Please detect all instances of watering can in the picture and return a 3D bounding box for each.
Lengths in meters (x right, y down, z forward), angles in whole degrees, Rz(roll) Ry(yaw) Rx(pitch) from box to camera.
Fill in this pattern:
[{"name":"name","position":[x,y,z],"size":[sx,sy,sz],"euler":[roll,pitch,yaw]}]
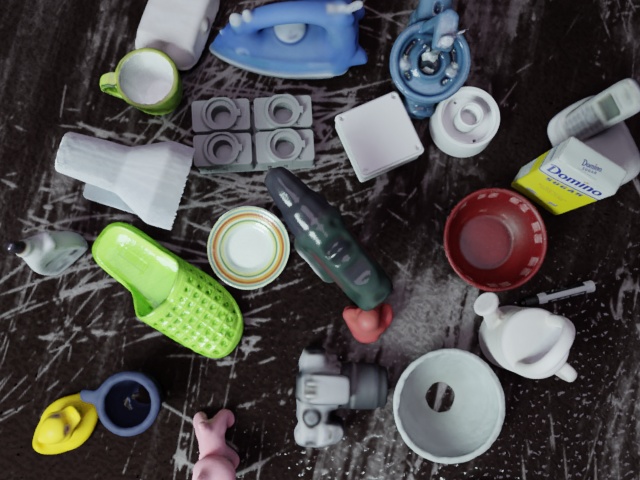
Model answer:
[{"name":"watering can","position":[0.296,0.144,0.822],"size":[0.173,0.194,0.101],"euler":[17,85,1]}]

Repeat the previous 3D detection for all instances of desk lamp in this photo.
[{"name":"desk lamp","position":[-0.269,-0.089,0.823],"size":[0.203,0.213,0.118],"euler":[16,85,1]}]

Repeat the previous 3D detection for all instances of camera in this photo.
[{"name":"camera","position":[0.032,0.235,0.856],"size":[0.137,0.101,0.143],"euler":[2,85,-1]}]

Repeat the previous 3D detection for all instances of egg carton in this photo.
[{"name":"egg carton","position":[-0.227,-0.351,0.919],"size":[0.107,0.069,0.150],"euler":[17,85,1]}]

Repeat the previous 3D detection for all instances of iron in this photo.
[{"name":"iron","position":[-0.053,-0.327,0.884],"size":[0.258,0.141,0.119],"euler":[-4,85,-1]}]

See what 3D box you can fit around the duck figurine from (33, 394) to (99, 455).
[{"name":"duck figurine","position":[-0.389,0.280,0.853],"size":[0.104,0.086,0.077],"euler":[-41,87,-4]}]

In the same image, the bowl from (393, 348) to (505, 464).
[{"name":"bowl","position":[0.189,0.247,0.871],"size":[0.167,0.074,0.167],"euler":[0,85,-1]}]

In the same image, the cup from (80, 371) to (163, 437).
[{"name":"cup","position":[-0.286,0.234,0.854],"size":[0.117,0.095,0.092],"euler":[8,85,0]}]

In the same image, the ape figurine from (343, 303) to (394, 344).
[{"name":"ape figurine","position":[0.073,0.121,0.872],"size":[0.078,0.092,0.076],"euler":[16,85,1]}]

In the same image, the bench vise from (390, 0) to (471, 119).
[{"name":"bench vise","position":[0.159,-0.305,0.847],"size":[0.121,0.219,0.207],"euler":[-9,85,-1]}]

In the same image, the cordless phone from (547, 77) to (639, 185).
[{"name":"cordless phone","position":[0.433,-0.154,0.855],"size":[0.094,0.185,0.147],"euler":[-28,86,-3]}]

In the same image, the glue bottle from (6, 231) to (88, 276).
[{"name":"glue bottle","position":[-0.404,0.015,0.832],"size":[0.078,0.173,0.037],"euler":[-40,86,-4]}]

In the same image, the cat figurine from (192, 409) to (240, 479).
[{"name":"cat figurine","position":[-0.157,0.322,0.837],"size":[0.067,0.117,0.128],"euler":[-11,85,-2]}]

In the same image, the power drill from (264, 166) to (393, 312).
[{"name":"power drill","position":[0.008,0.003,0.823],"size":[0.075,0.208,0.229],"euler":[-42,87,-4]}]
